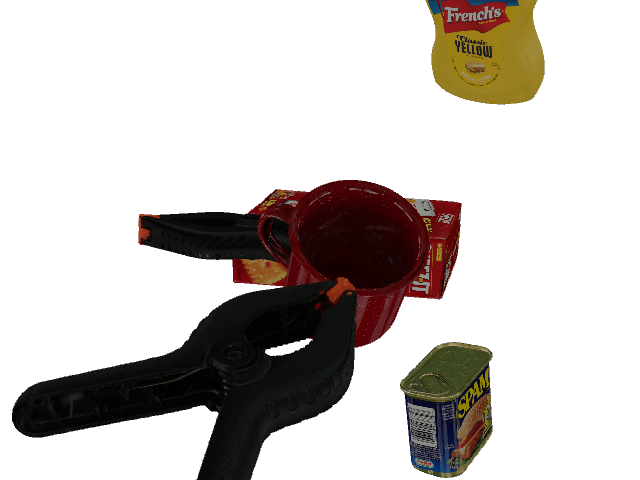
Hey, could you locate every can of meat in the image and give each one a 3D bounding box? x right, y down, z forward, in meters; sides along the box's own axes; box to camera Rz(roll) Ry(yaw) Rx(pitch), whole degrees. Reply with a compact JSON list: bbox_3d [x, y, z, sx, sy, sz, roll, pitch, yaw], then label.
[{"bbox_3d":[0.117,0.153,0.965,0.058,0.084,0.101,7,24,31],"label":"can of meat"}]

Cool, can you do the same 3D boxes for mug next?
[{"bbox_3d":[0.009,0.015,0.721,0.117,0.093,0.082,26,-36,9],"label":"mug"}]

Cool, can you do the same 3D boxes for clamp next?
[{"bbox_3d":[-0.055,-0.001,0.928,0.210,0.036,0.164,2,13,-4],"label":"clamp"},{"bbox_3d":[-0.036,0.071,0.477,0.171,0.039,0.120,-27,50,-31],"label":"clamp"}]

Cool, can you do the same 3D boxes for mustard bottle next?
[{"bbox_3d":[0.133,-0.200,0.882,0.096,0.058,0.191,16,-34,25],"label":"mustard bottle"}]

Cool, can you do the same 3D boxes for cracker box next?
[{"bbox_3d":[0.032,0.002,1.115,0.214,0.072,0.164,5,16,12],"label":"cracker box"}]
